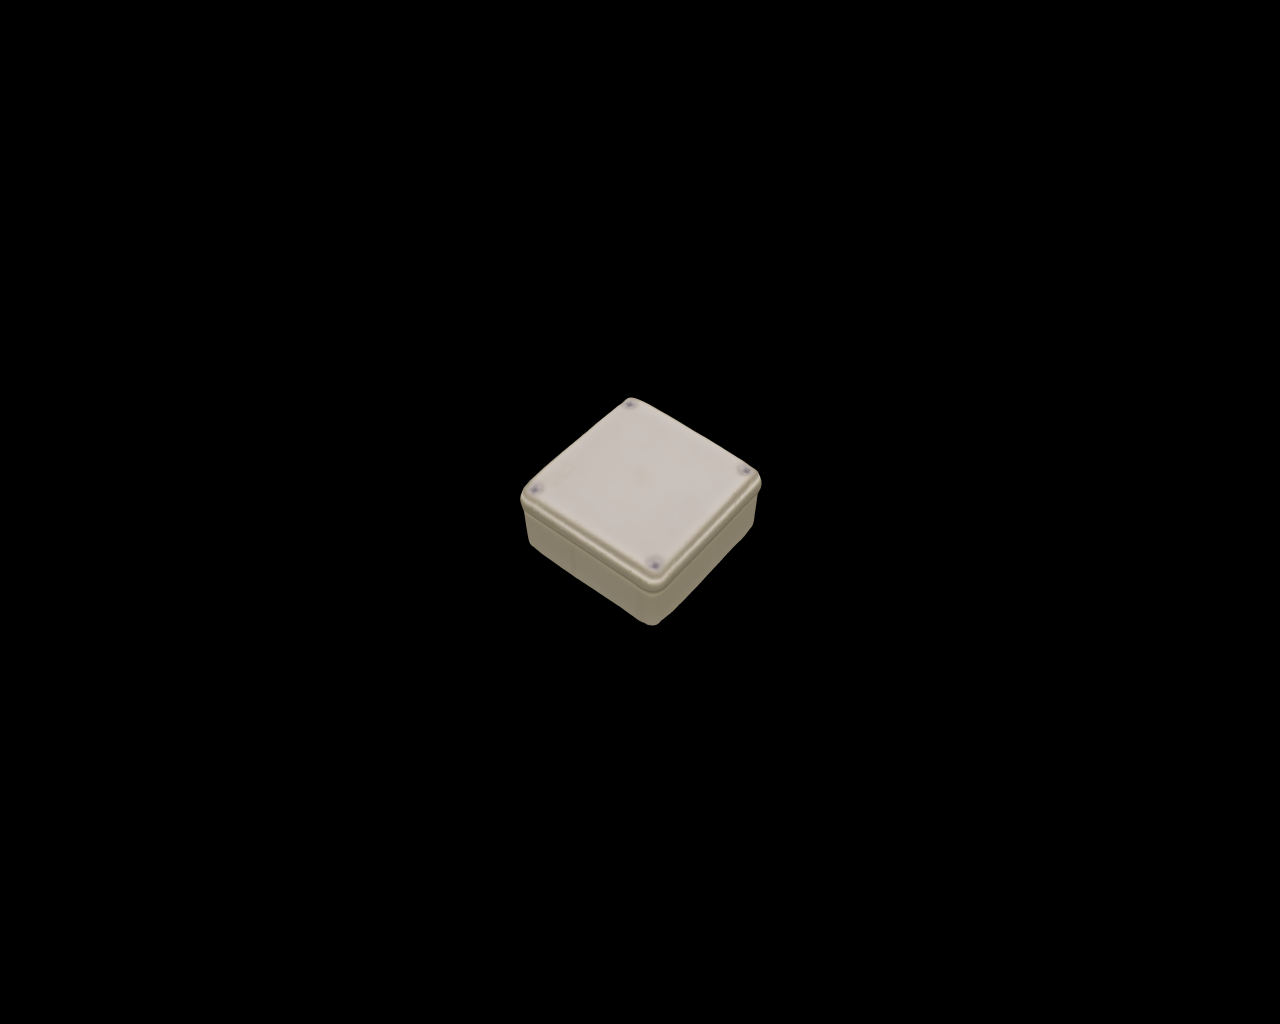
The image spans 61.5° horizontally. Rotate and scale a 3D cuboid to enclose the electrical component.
[{"bbox_3d":[0.001,-0.003,0.650,0.109,0.056,0.109,33,58,24],"label":"electrical component"}]
